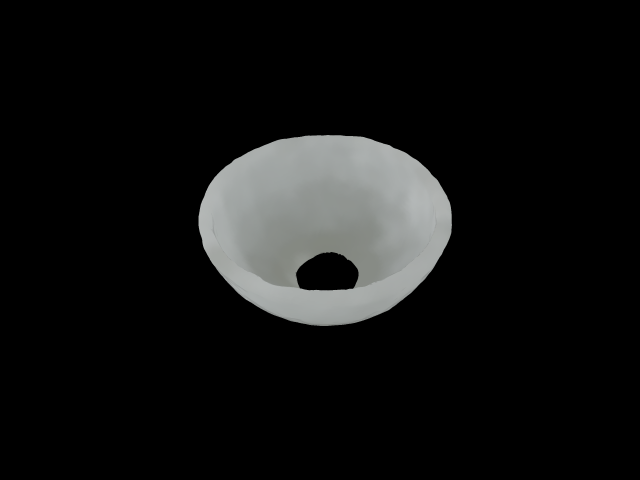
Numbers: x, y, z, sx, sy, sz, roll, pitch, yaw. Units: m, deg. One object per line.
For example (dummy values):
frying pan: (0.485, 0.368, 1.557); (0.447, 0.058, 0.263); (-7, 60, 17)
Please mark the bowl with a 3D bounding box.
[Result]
bowl: (0.004, 0.001, 0.400); (0.167, 0.075, 0.167); (0, 44, 0)
